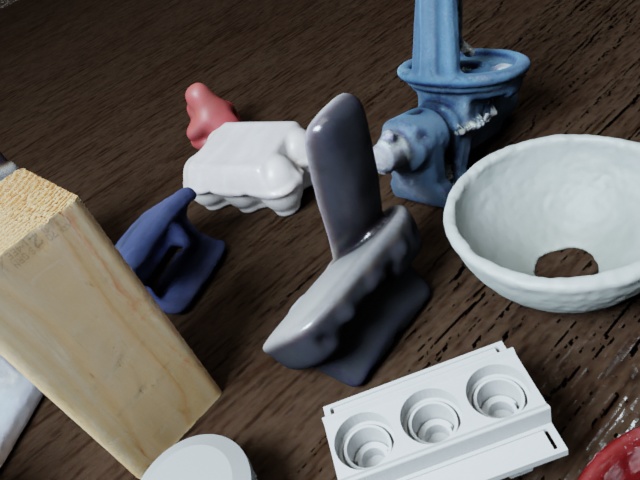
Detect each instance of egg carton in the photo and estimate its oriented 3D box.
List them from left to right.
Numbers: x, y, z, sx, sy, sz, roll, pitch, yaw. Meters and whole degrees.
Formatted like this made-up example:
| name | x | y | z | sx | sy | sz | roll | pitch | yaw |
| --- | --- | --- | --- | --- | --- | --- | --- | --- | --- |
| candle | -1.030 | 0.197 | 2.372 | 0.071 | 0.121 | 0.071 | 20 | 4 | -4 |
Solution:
| name | x | y | z | sx | sy | sz | roll | pitch | yaw |
| --- | --- | --- | --- | --- | --- | --- | --- | --- | --- |
| egg carton | -0.073 | -0.079 | 0.629 | 0.149 | 0.070 | 0.107 | 5 | 46 | 28 |

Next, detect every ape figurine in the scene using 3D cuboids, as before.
| name | x | y | z | sx | sy | sz | roll | pitch | yaw |
| --- | --- | --- | --- | --- | --- | --- | --- | --- | --- |
| ape figurine | -0.140 | -0.159 | 0.731 | 0.078 | 0.092 | 0.075 | -36 | 42 | -17 |

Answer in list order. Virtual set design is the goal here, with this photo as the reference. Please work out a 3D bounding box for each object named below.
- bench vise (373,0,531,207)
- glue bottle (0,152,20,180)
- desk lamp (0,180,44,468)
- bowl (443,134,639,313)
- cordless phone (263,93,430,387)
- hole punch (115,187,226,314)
| name | x | y | z | sx | sy | sz | roll | pitch | yaw |
| --- | --- | --- | --- | --- | --- | --- | --- | --- | --- |
| bench vise | 0.117 | -0.150 | 0.505 | 0.121 | 0.220 | 0.207 | 2 | 45 | 26 |
| glue bottle | -0.293 | -0.031 | 0.591 | 0.078 | 0.173 | 0.037 | -5 | 43 | 20 |
| desk lamp | -0.315 | 0.059 | 0.468 | 0.117 | 0.214 | 0.203 | -7 | 42 | 17 |
| bowl | 0.180 | -0.003 | 0.426 | 0.167 | 0.075 | 0.167 | -12 | 40 | 11 |
| cordless phone | 0.004 | 0.001 | 0.412 | 0.093 | 0.185 | 0.148 | 15 | 52 | 36 |
| hole punch | -0.164 | 0.009 | 0.553 | 0.100 | 0.091 | 0.109 | 3 | 45 | 27 |
